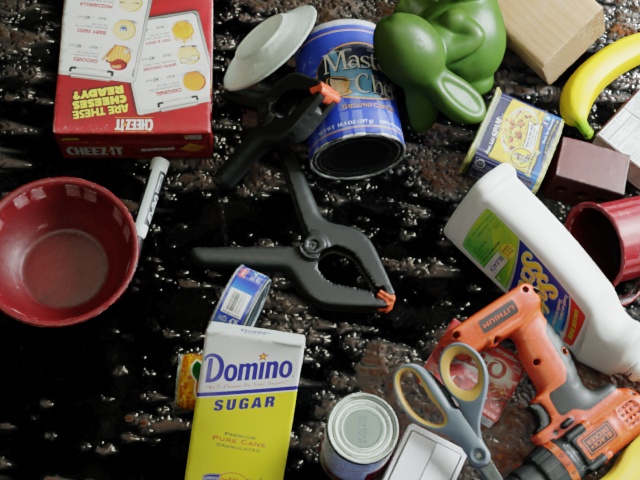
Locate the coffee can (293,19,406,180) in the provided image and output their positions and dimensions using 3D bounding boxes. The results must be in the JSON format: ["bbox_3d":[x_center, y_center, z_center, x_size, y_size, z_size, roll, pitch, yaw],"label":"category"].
[{"bbox_3d":[0.030,-0.149,1.139,0.102,0.103,0.140,-6,68,-6],"label":"coffee can"}]

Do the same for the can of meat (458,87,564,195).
[{"bbox_3d":[0.208,-0.102,1.155,0.084,0.057,0.102,24,68,5],"label":"can of meat"}]

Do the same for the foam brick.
[{"bbox_3d":[0.286,-0.069,1.147,0.078,0.053,0.051,16,67,4],"label":"foam brick"}]

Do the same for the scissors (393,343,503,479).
[{"bbox_3d":[0.153,0.177,0.972,0.202,0.016,0.096,43,95,16],"label":"scissors"}]

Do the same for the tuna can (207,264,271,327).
[{"bbox_3d":[-0.080,0.069,1.049,0.034,0.086,0.086,25,68,5],"label":"tuna can"}]

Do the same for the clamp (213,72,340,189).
[{"bbox_3d":[-0.052,-0.135,1.119,0.172,0.039,0.120,-26,61,33],"label":"clamp"}]

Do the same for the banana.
[{"bbox_3d":[0.327,-0.184,1.204,0.070,0.037,0.197,35,66,22],"label":"banana"}]

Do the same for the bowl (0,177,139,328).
[{"bbox_3d":[-0.261,0.019,1.076,0.162,0.055,0.162,1,67,-3],"label":"bowl"}]

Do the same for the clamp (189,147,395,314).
[{"bbox_3d":[-0.007,0.001,1.108,0.210,0.036,0.164,28,70,9],"label":"clamp"}]

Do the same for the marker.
[{"bbox_3d":[-0.184,-0.031,1.122,0.020,0.020,0.121,13,67,2],"label":"marker"}]

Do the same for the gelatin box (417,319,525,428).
[{"bbox_3d":[0.152,0.132,1.066,0.089,0.030,0.073,31,69,8],"label":"gelatin box"}]

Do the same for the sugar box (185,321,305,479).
[{"bbox_3d":[-0.071,0.170,0.987,0.093,0.048,0.176,8,99,0],"label":"sugar box"}]

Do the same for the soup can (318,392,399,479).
[{"bbox_3d":[0.035,0.187,0.997,0.068,0.102,0.068,1,66,-3],"label":"soup can"}]

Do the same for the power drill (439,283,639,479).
[{"bbox_3d":[0.197,0.151,1.018,0.184,0.057,0.188,-32,81,-17],"label":"power drill"}]

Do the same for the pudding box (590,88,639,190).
[{"bbox_3d":[0.367,-0.102,1.175,0.113,0.039,0.090,41,71,15],"label":"pudding box"}]

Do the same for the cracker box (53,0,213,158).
[{"bbox_3d":[-0.198,-0.196,1.164,0.164,0.072,0.213,-1,68,-3],"label":"cracker box"}]

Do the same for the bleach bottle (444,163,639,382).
[{"bbox_3d":[0.242,0.043,1.071,0.251,0.103,0.068,46,51,14],"label":"bleach bottle"}]

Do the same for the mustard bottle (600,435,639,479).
[{"bbox_3d":[0.276,0.269,1.000,0.191,0.058,0.096,-35,73,-17],"label":"mustard bottle"}]

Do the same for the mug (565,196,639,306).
[{"bbox_3d":[0.313,0.011,1.099,0.081,0.093,0.117,-12,104,-24],"label":"mug"}]

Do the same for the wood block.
[{"bbox_3d":[0.214,-0.283,1.200,0.090,0.090,0.206,-45,75,9],"label":"wood block"}]
